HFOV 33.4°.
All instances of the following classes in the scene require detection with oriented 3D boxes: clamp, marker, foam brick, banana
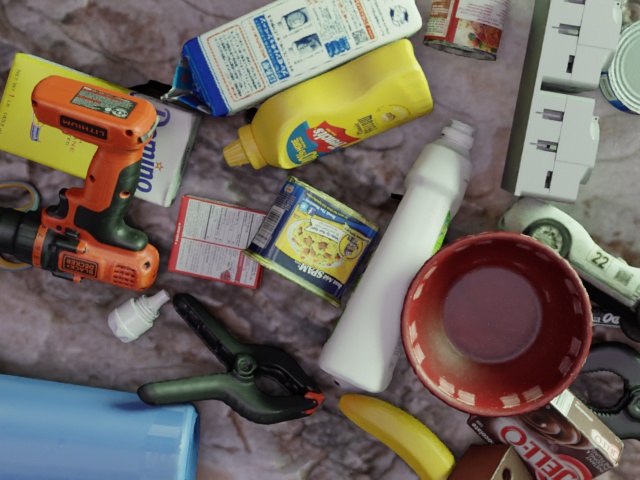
[{"bbox_3d":[-0.083,0.131,0.989,0.171,0.039,0.120,27,56,0],"label":"clamp"},{"bbox_3d":[0.280,0.073,0.994,0.121,0.020,0.020,5,96,3],"label":"marker"},{"bbox_3d":[0.164,0.234,0.985,0.052,0.051,0.078,-48,112,-36],"label":"foam brick"},{"bbox_3d":[0.299,0.160,0.992,0.210,0.036,0.164,8,94,5],"label":"clamp"},{"bbox_3d":[0.095,0.219,1.013,0.069,0.037,0.198,-32,93,6],"label":"banana"}]

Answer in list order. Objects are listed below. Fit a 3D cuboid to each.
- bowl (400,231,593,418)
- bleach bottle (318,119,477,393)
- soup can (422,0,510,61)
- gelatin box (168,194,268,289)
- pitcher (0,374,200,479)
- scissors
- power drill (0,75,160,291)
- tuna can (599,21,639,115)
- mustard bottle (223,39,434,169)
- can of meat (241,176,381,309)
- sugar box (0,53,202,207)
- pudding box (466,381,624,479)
[{"bbox_3d":[0.151,0.070,0.928,0.162,0.055,0.162,1,97,6],"label":"bowl"},{"bbox_3d":[0.079,0.011,0.971,0.068,0.102,0.251,24,91,8],"label":"bleach bottle"},{"bbox_3d":[0.136,-0.217,0.949,0.068,0.068,0.102,13,96,2],"label":"soup can"},{"bbox_3d":[-0.093,0.001,1.007,0.089,0.030,0.073,12,96,3],"label":"gelatin box"},{"bbox_3d":[-0.239,0.205,0.991,0.243,0.145,0.149,5,124,0],"label":"pitcher"},{"bbox_3d":[-0.353,0.011,1.032,0.202,0.016,0.096,-27,94,6],"label":"scissors"},{"bbox_3d":[-0.225,-0.050,0.955,0.184,0.057,0.188,15,125,-1],"label":"power drill"},{"bbox_3d":[0.292,-0.154,0.955,0.086,0.034,0.086,-1,96,-7],"label":"tuna can"},{"bbox_3d":[0.003,-0.111,0.955,0.192,0.096,0.058,-22,71,7],"label":"mustard bottle"},{"bbox_3d":[-0.007,0.001,0.973,0.102,0.057,0.084,30,89,-23],"label":"can of meat"},{"bbox_3d":[-0.208,-0.102,0.995,0.176,0.048,0.093,19,99,3],"label":"sugar box"},{"bbox_3d":[0.206,0.178,0.981,0.113,0.039,0.090,45,130,0],"label":"pudding box"}]
